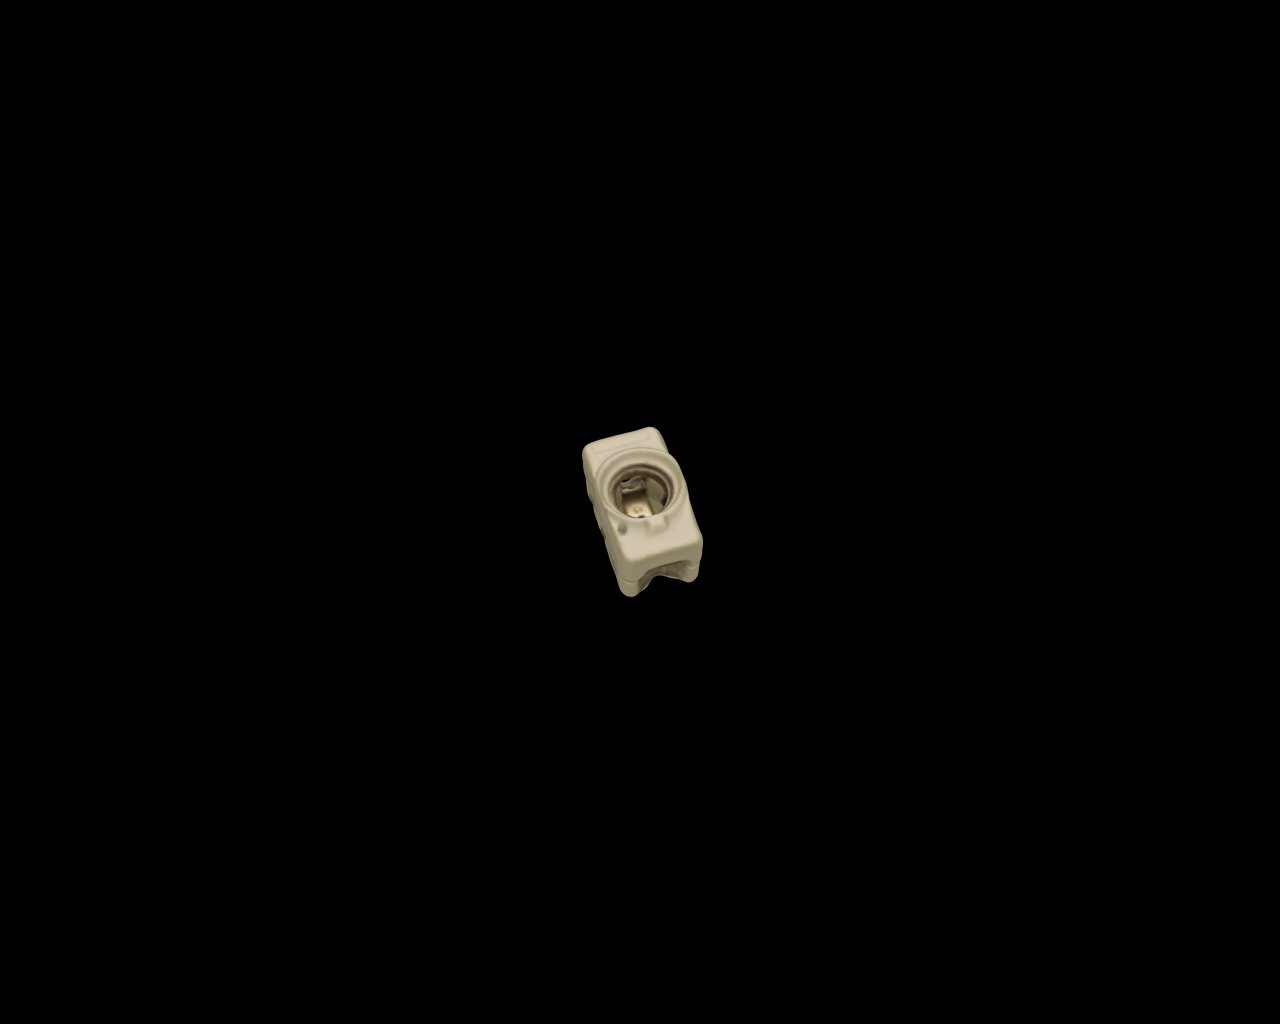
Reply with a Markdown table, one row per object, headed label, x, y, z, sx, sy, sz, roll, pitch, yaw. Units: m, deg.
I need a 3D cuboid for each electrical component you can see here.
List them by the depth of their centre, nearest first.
| label | x | y | z | sx | sy | sz | roll | pitch | yaw |
| --- | --- | --- | --- | --- | --- | --- | --- | --- | --- |
| electrical component | 0.001 | -0.003 | 0.650 | 0.050 | 0.089 | 0.055 | -15 | -32 | -9 |
